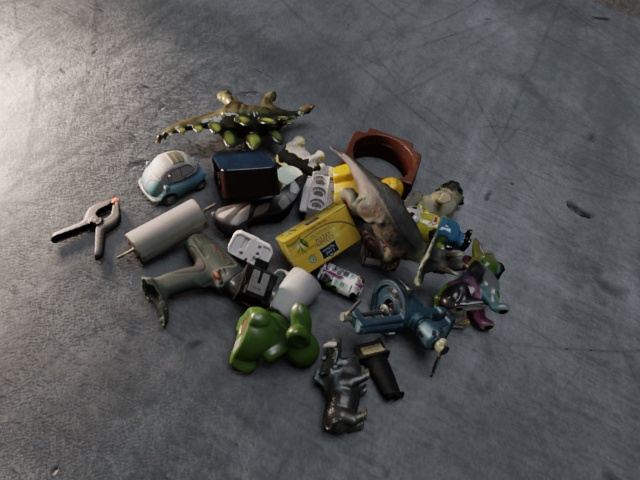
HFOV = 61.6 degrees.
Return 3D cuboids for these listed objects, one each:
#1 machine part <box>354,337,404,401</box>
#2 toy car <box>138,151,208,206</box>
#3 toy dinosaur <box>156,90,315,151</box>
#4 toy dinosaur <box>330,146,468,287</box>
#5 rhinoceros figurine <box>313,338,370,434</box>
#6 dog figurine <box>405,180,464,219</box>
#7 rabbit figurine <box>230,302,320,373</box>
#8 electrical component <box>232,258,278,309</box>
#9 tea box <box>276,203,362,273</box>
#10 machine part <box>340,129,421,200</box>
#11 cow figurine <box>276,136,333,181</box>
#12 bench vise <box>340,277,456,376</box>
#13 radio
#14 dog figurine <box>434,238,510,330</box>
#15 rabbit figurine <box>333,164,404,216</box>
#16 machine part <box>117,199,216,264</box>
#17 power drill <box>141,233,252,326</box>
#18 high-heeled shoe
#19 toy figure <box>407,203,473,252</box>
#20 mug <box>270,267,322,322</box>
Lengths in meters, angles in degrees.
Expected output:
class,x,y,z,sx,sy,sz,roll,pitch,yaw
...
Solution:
class,x,y,z,sx,sy,sz,roll,pitch,yaw
machine part,0.126,0.268,1.115,0.084,0.039,0.139,-9,52,-30
toy car,-0.355,-0.162,1.304,0.162,0.102,0.109,-26,63,-27
toy dinosaur,-0.215,-0.315,1.422,0.471,0.104,0.199,-15,40,-25
toy dinosaur,0.154,-0.049,1.177,0.131,0.192,0.404,-42,98,-15
rhinoceros figurine,0.041,0.287,1.062,0.112,0.073,0.190,-1,53,0
dog figurine,0.290,-0.091,1.421,0.173,0.121,0.190,3,19,16
rabbit figurine,-0.073,0.191,1.072,0.170,0.159,0.121,21,39,-16
electrical component,-0.129,0.084,1.125,0.075,0.047,0.119,27,53,-11
tea box,-0.003,-0.004,1.228,0.170,0.068,0.098,-34,109,-16
machine part,0.162,-0.199,1.465,0.201,0.087,0.201,20,49,3
cow figurine,-0.035,-0.197,1.427,0.167,0.068,0.098,39,59,22
bench vise,0.158,0.169,1.134,0.240,0.128,0.224,-1,45,-31
radio,-0.183,-0.159,1.288,0.131,0.073,0.230,-8,19,-15
dog figurine,0.350,0.096,1.263,0.192,0.108,0.219,6,47,-6
rabbit figurine,0.122,-0.103,1.333,0.173,0.162,0.122,-10,51,8
machine part,-0.339,-0.020,1.195,0.243,0.079,0.079,-33,65,-22
power drill,-0.253,0.098,1.133,0.207,0.086,0.232,-29,67,-26
high-heeled shoe,-0.144,-0.096,1.299,0.145,0.086,0.249,34,65,0
toy figure,0.273,-0.020,1.303,0.180,0.089,0.082,23,23,7
mug,-0.068,0.116,1.163,0.110,0.080,0.107,35,61,8
